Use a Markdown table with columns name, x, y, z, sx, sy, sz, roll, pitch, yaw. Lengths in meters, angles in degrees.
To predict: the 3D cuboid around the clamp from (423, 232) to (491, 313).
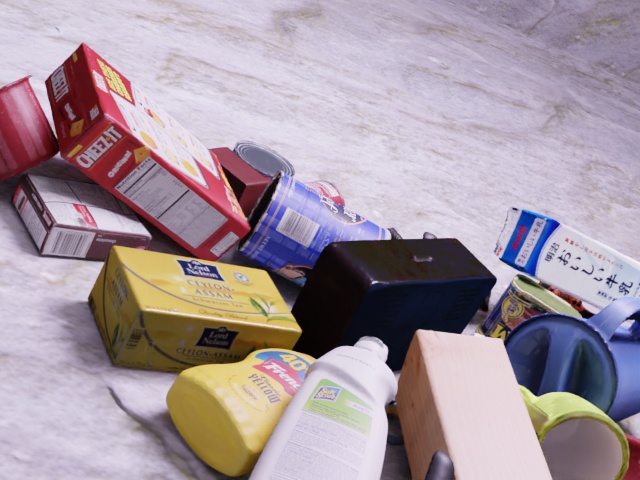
| name | x | y | z | sx | sy | sz | roll | pitch | yaw |
| --- | --- | --- | --- | --- | --- | --- | --- | --- | --- |
| clamp | 0.126 | 0.040 | 1.288 | 0.165 | 0.036 | 0.209 | -2 | -23 | 44 |

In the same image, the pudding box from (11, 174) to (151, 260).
| name | x | y | z | sx | sy | sz | roll | pitch | yaw |
| --- | --- | --- | --- | --- | --- | --- | --- | --- | --- |
| pudding box | -0.235 | -0.021 | 1.055 | 0.113 | 0.039 | 0.090 | 9 | 30 | -44 |

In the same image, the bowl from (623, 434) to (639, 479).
| name | x | y | z | sx | sy | sz | roll | pitch | yaw |
| --- | --- | --- | --- | --- | --- | --- | --- | --- | --- |
| bowl | 0.330 | 0.271 | 1.089 | 0.162 | 0.055 | 0.162 | 24 | 25 | -12 |

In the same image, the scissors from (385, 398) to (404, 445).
| name | x | y | z | sx | sy | sz | roll | pitch | yaw |
| --- | --- | --- | --- | --- | --- | --- | --- | --- | --- |
| scissors | 0.098 | 0.166 | 1.085 | 0.201 | 0.016 | 0.096 | 4 | 36 | -43 |

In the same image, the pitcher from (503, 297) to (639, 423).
| name | x | y | z | sx | sy | sz | roll | pitch | yaw |
| --- | --- | --- | --- | --- | --- | --- | --- | --- | --- |
| pitcher | 0.310 | 0.142 | 1.191 | 0.149 | 0.145 | 0.242 | -7 | -8 | 33 |

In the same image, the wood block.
| name | x | y | z | sx | sy | sz | roll | pitch | yaw |
| --- | --- | --- | --- | --- | --- | --- | --- | --- | --- |
| wood block | 0.133 | 0.185 | 0.953 | 0.090 | 0.090 | 0.206 | 7 | 35 | -12 |

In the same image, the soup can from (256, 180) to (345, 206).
| name | x | y | z | sx | sy | sz | roll | pitch | yaw |
| --- | --- | --- | --- | --- | --- | --- | --- | --- | --- |
| soup can | -0.024 | -0.034 | 1.279 | 0.068 | 0.069 | 0.102 | 40 | 26 | 22 |

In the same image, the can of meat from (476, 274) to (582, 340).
| name | x | y | z | sx | sy | sz | roll | pitch | yaw |
| --- | --- | --- | --- | --- | --- | --- | --- | --- | --- |
| can of meat | 0.256 | 0.103 | 1.301 | 0.102 | 0.084 | 0.057 | 34 | 23 | 9 |

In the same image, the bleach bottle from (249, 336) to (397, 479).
| name | x | y | z | sx | sy | sz | roll | pitch | yaw |
| --- | --- | --- | --- | --- | --- | --- | --- | --- | --- |
| bleach bottle | 0.012 | 0.167 | 0.841 | 0.102 | 0.068 | 0.250 | 24 | 40 | 6 |

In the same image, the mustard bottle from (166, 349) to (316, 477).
| name | x | y | z | sx | sy | sz | roll | pitch | yaw |
| --- | --- | --- | --- | --- | --- | --- | --- | --- | --- |
| mustard bottle | -0.039 | 0.140 | 0.931 | 0.096 | 0.058 | 0.191 | 43 | 27 | 23 |

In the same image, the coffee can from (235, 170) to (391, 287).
| name | x | y | z | sx | sy | sz | roll | pitch | yaw |
| --- | --- | --- | --- | --- | --- | --- | --- | --- | --- |
| coffee can | -0.008 | 0.001 | 1.172 | 0.140 | 0.103 | 0.102 | 29 | 24 | -11 |

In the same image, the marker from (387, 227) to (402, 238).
| name | x | y | z | sx | sy | sz | roll | pitch | yaw |
| --- | --- | --- | --- | --- | --- | --- | --- | --- | --- |
| marker | 0.123 | 0.024 | 1.389 | 0.020 | 0.020 | 0.121 | 2 | 36 | -46 |

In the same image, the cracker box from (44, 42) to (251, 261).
| name | x | y | z | sx | sy | sz | roll | pitch | yaw |
| --- | --- | --- | --- | --- | --- | --- | --- | --- | --- |
| cracker box | -0.183 | -0.087 | 1.121 | 0.213 | 0.072 | 0.164 | 40 | 14 | -37 |

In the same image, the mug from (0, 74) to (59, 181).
| name | x | y | z | sx | sy | sz | roll | pitch | yaw |
| --- | --- | --- | --- | --- | --- | --- | --- | --- | --- |
| mug | -0.319 | -0.102 | 1.051 | 0.117 | 0.081 | 0.093 | -28 | 14 | -16 |

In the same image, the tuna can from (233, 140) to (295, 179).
| name | x | y | z | sx | sy | sz | roll | pitch | yaw |
| --- | --- | --- | --- | --- | --- | --- | --- | --- | --- |
| tuna can | -0.077 | -0.091 | 1.372 | 0.086 | 0.034 | 0.086 | 24 | 25 | -12 |

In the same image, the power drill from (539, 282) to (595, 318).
| name | x | y | z | sx | sy | sz | roll | pitch | yaw |
| --- | --- | --- | --- | --- | --- | --- | --- | --- | --- |
| power drill | 0.380 | 0.113 | 1.456 | 0.187 | 0.057 | 0.184 | 27 | 28 | 2 |

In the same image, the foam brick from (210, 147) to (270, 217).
| name | x | y | z | sx | sy | sz | roll | pitch | yaw |
| --- | --- | --- | --- | --- | --- | --- | --- | --- | --- |
| foam brick | -0.109 | -0.067 | 1.269 | 0.078 | 0.053 | 0.051 | 38 | 25 | 21 |

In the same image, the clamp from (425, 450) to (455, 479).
| name | x | y | z | sx | sy | sz | roll | pitch | yaw |
| --- | --- | --- | --- | --- | --- | --- | --- | --- | --- |
| clamp | 0.052 | 0.245 | 0.817 | 0.171 | 0.120 | 0.039 | -90 | 155 | -48 |
